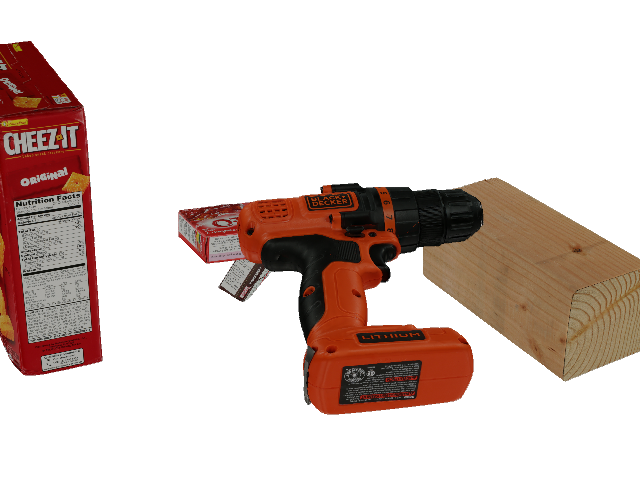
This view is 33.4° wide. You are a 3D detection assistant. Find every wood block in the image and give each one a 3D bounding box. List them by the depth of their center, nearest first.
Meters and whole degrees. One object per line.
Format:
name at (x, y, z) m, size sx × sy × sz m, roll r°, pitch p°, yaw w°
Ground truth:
wood block at (0.188, 0.027, 0.968) m, size 0.090 × 0.090 × 0.206 m, roll -16°, pitch 31°, yaw -25°

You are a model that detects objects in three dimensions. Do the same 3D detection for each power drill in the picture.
power drill at (0.043, 0.030, 0.733) m, size 0.184 × 0.057 × 0.188 m, roll -6°, pitch 38°, yaw -8°

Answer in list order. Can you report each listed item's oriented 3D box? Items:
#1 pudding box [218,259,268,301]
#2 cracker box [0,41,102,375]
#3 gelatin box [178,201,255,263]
pudding box at (-0.070, 0.015, 1.300) m, size 0.039 × 0.090 × 0.113 m, roll 34°, pitch 26°, yaw 2°
cracker box at (-0.230, -0.027, 0.829) m, size 0.072 × 0.214 × 0.164 m, roll -12°, pitch 30°, yaw -24°
gelatin box at (-0.077, -0.009, 0.979) m, size 0.089 × 0.030 × 0.073 m, roll -7°, pitch 23°, yaw -26°
